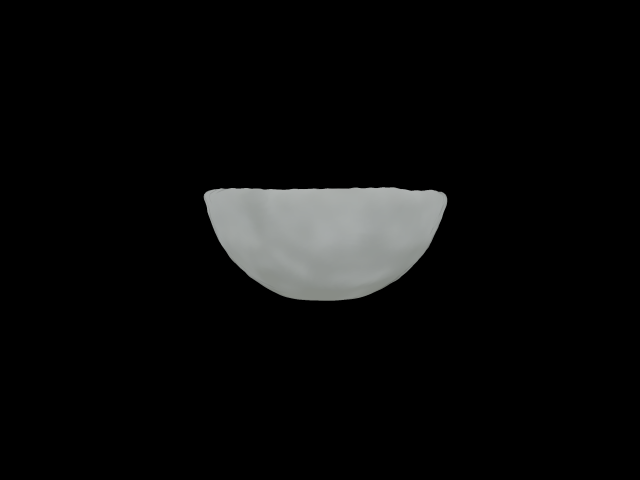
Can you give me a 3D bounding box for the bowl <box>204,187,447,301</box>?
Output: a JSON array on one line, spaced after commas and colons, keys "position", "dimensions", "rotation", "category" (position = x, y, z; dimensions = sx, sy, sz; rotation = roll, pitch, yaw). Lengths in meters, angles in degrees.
[{"position": [0.004, 0.001, 0.400], "dimensions": [0.167, 0.075, 0.167], "rotation": [0, 5, 0], "category": "bowl"}]
